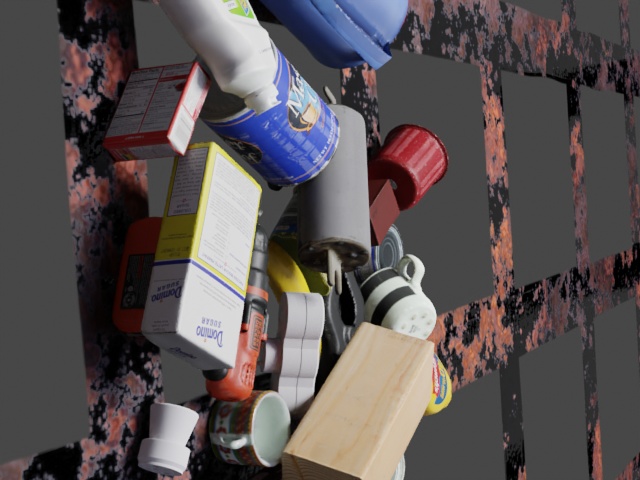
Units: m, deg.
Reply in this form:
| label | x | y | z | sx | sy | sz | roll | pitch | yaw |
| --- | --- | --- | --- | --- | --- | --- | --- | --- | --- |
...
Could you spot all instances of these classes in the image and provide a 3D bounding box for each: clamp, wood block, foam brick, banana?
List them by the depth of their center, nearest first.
| label | x | y | z | sx | sy | sz | roll | pitch | yaw |
| --- | --- | --- | --- | --- | --- | --- | --- | --- | --- |
| wood block | 0.044 | 0.193 | 1.125 | 0.205 | 0.090 | 0.091 | -54 | 152 | -46 |
| banana | -0.032 | 0.079 | 1.158 | 0.069 | 0.037 | 0.198 | -38 | 120 | -56 |
| clamp | 0.031 | 0.119 | 1.258 | 0.164 | 0.036 | 0.210 | 13 | 72 | -58 |
| foam brick | 0.056 | -0.033 | 1.311 | 0.078 | 0.051 | 0.053 | -54 | 133 | -48 |

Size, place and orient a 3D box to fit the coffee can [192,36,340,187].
| label | x | y | z | sx | sy | sz | roll | pitch | yaw |
| --- | --- | --- | --- | --- | --- | --- | --- | --- | --- |
| coffee can | -0.056 | -0.130 | 1.065 | 0.140 | 0.103 | 0.103 | 42 | 52 | -52 |

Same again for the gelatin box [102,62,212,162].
| label | x | y | z | sx | sy | sz | roll | pitch | yaw |
| --- | --- | --- | --- | --- | --- | --- | --- | --- | --- |
| gelatin box | -0.143 | -0.113 | 0.939 | 0.030 | 0.073 | 0.089 | 53 | 44 | -46 |

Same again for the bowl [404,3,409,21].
| label | x | y | z | sx | sy | sz | roll | pitch | yaw |
| --- | --- | --- | --- | --- | --- | --- | --- | --- | --- |
| bowl | 0.055 | -0.333 | 1.326 | 0.161 | 0.055 | 0.162 | 8 | 81 | -60 |

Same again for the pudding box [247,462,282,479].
| label | x | y | z | sx | sy | sz | roll | pitch | yaw |
| --- | --- | --- | --- | --- | --- | --- | --- | --- | --- |
| pudding box | -0.037 | 0.283 | 1.132 | 0.113 | 0.039 | 0.090 | -19 | 104 | -58 |

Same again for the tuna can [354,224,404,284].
| label | x | y | z | sx | sy | sz | roll | pitch | yaw |
| --- | --- | --- | --- | --- | --- | --- | --- | --- | --- |
| tuna can | 0.075 | 0.020 | 1.357 | 0.086 | 0.034 | 0.086 | 8 | 81 | -60 |

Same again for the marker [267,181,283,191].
| label | x | y | z | sx | sy | sz | roll | pitch | yaw |
| --- | --- | --- | --- | --- | --- | --- | --- | --- | --- |
| marker | -0.027 | -0.087 | 1.199 | 0.121 | 0.020 | 0.020 | -49 | 129 | -50 |

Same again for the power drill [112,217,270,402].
| label | x | y | z | sx | sy | sz | roll | pitch | yaw |
| --- | --- | --- | --- | --- | --- | --- | --- | --- | --- |
| power drill | -0.109 | 0.045 | 1.002 | 0.187 | 0.057 | 0.184 | 35 | 54 | -53 |

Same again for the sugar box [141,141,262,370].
| label | x | y | z | sx | sy | sz | roll | pitch | yaw |
| --- | --- | --- | --- | --- | --- | --- | --- | --- | --- |
| sugar box | -0.100 | 0.014 | 0.919 | 0.093 | 0.048 | 0.176 | 44 | 50 | -52 |

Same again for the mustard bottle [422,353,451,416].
| label | x | y | z | sx | sy | sz | roll | pitch | yaw |
| --- | --- | --- | --- | --- | --- | --- | --- | --- | --- |
| mustard bottle | 0.130 | 0.180 | 1.415 | 0.191 | 0.058 | 0.096 | 49 | 32 | -49 |

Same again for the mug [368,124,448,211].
| label | x | y | z | sx | sy | sz | roll | pitch | yaw |
| --- | --- | --- | --- | --- | --- | --- | --- | --- | --- |
| mug | 0.103 | -0.082 | 1.376 | 0.081 | 0.093 | 0.117 | -48 | 165 | -45 |

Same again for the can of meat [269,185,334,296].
| label | x | y | z | sx | sy | sz | roll | pitch | yaw |
| --- | --- | --- | --- | --- | --- | --- | --- | --- | --- |
| can of meat | -0.008 | 0.001 | 1.189 | 0.083 | 0.058 | 0.102 | -61 | 138 | -39 |

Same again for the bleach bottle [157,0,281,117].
| label | x | y | z | sx | sy | sz | roll | pitch | yaw |
| --- | --- | --- | --- | --- | --- | --- | --- | --- | --- |
| bleach bottle | -0.110 | -0.222 | 0.933 | 0.251 | 0.068 | 0.102 | 61 | 28 | -8 |

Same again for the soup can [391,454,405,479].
| label | x | y | z | sx | sy | sz | roll | pitch | yaw |
| --- | --- | --- | --- | --- | --- | --- | --- | --- | --- |
| soup can | 0.036 | 0.255 | 1.198 | 0.068 | 0.102 | 0.068 | 6 | 83 | -60 |

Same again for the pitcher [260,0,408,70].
| label | x | y | z | sx | sy | sz | roll | pitch | yaw |
| --- | --- | --- | --- | --- | --- | --- | --- | --- | --- |
| pitcher | -0.013 | -0.284 | 1.122 | 0.242 | 0.149 | 0.145 | 32 | 72 | -52 |
